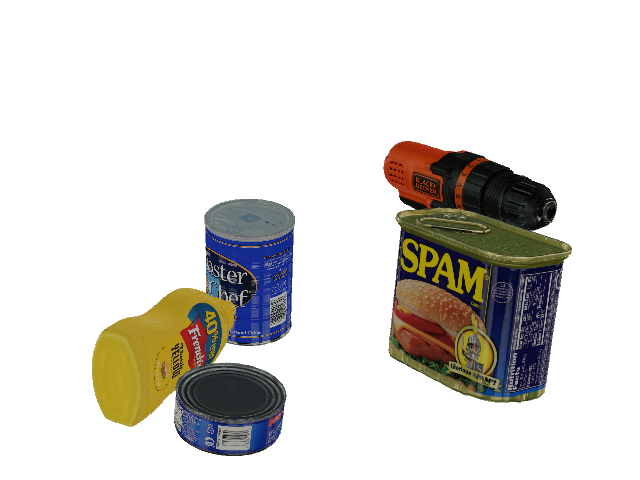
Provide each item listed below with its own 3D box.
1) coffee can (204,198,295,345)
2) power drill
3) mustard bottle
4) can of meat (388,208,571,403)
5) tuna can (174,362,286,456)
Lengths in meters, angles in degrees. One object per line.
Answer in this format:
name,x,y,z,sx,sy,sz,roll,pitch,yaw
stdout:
coffee can,-0.082,0.036,1.233,0.103,0.140,0.103,2,26,-1
power drill,0.131,0.014,0.946,0.057,0.188,0.185,-18,27,-33
mustard bottle,-0.142,0.100,1.045,0.058,0.096,0.191,11,22,26
can of meat,0.084,0.034,0.593,0.057,0.084,0.102,-6,18,-35
tuna can,-0.071,0.130,0.828,0.086,0.034,0.086,6,23,-3
